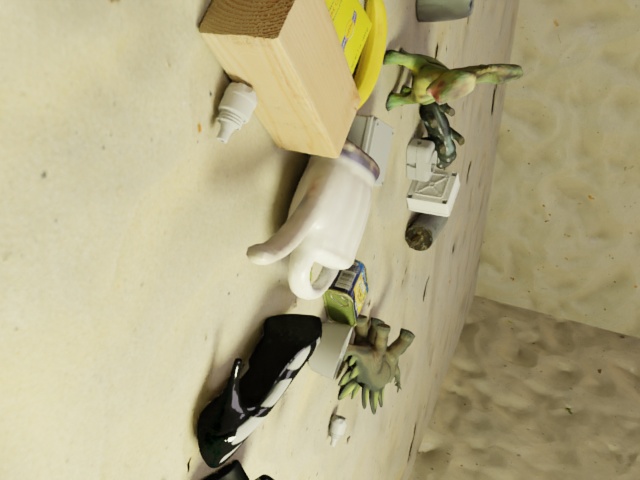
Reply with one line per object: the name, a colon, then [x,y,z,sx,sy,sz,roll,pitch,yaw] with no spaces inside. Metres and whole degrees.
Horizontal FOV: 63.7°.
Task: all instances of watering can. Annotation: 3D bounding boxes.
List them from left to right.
watering can: [0.002,-0.034,0.678,0.344,0.104,0.226,44,61,-74]

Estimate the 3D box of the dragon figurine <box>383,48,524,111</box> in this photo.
dragon figurine: [0.266,-0.313,1.000,0.416,0.243,0.120,-37,131,-54]
